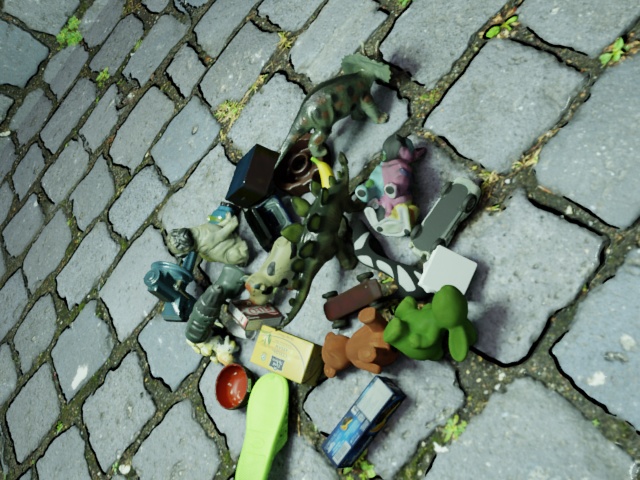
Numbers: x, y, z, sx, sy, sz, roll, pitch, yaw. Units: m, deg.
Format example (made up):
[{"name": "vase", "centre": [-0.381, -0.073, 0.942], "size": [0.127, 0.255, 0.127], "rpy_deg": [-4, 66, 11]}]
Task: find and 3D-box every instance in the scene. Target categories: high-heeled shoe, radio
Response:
[{"name": "high-heeled shoe", "centre": [0.165, 0.031, 1.203], "size": [0.145, 0.086, 0.249], "rpy_deg": [-28, 61, 20]}, {"name": "radio", "centre": [-0.189, -0.172, 1.477], "size": [0.230, 0.073, 0.131], "rpy_deg": [-15, 56, 66]}]

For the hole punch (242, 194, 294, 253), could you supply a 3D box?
[{"name": "hole punch", "centre": [-0.136, -0.049, 1.429], "size": [0.092, 0.142, 0.116], "rpy_deg": [-34, 3, -24]}]

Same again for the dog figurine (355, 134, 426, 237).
[{"name": "dog figurine", "centre": [0.184, -0.134, 1.246], "size": [0.109, 0.191, 0.219], "rpy_deg": [-6, 34, 37]}]

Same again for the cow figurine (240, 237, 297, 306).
[{"name": "cow figurine", "centre": [-0.115, 0.078, 1.353], "size": [0.086, 0.127, 0.195], "rpy_deg": [28, 87, 43]}]

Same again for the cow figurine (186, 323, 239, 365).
[{"name": "cow figurine", "centre": [-0.269, 0.273, 1.424], "size": [0.168, 0.068, 0.098], "rpy_deg": [17, 57, 38]}]

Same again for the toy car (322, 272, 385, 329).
[{"name": "toy car", "centre": [0.076, 0.136, 1.204], "size": [0.202, 0.053, 0.089], "rpy_deg": [-35, 66, 47]}]

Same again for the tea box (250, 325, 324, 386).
[{"name": "tea box", "centre": [-0.075, 0.274, 1.283], "size": [0.170, 0.068, 0.098], "rpy_deg": [10, 78, 37]}]

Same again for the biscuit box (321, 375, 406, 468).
[{"name": "biscuit box", "centre": [0.090, 0.380, 1.123], "size": [0.059, 0.062, 0.202], "rpy_deg": [41, 98, 38]}]

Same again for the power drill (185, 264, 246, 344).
[{"name": "power drill", "centre": [-0.260, 0.149, 1.376], "size": [0.232, 0.086, 0.207], "rpy_deg": [-59, 6, 33]}]

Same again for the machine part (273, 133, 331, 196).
[{"name": "machine part", "centre": [-0.048, -0.203, 1.465], "size": [0.179, 0.056, 0.179], "rpy_deg": [-15, 63, 30]}]

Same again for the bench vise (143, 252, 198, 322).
[{"name": "bench vise", "centre": [-0.385, 0.101, 1.499], "size": [0.129, 0.223, 0.240], "rpy_deg": [-10, 54, 35]}]

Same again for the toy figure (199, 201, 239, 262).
[{"name": "toy figure", "centre": [-0.293, -0.024, 1.547], "size": [0.082, 0.089, 0.180], "rpy_deg": [6, 78, 52]}]

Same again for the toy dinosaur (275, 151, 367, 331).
[{"name": "toy dinosaur", "centre": [-0.003, -0.004, 1.260], "size": [0.105, 0.198, 0.471], "rpy_deg": [-1, 70, 39]}]

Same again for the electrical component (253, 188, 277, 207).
[{"name": "electrical component", "centre": [-0.158, -0.095, 1.507], "size": [0.102, 0.045, 0.078], "rpy_deg": [-35, 56, 20]}]

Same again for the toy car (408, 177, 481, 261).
[{"name": "toy car", "centre": [0.271, -0.045, 1.171], "size": [0.074, 0.056, 0.201], "rpy_deg": [38, 97, 33]}]

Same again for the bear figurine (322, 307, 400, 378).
[{"name": "bear figurine", "centre": [0.067, 0.227, 1.156], "size": [0.196, 0.131, 0.120], "rpy_deg": [-13, 59, 33]}]

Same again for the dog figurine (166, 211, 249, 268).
[{"name": "dog figurine", "centre": [-0.301, 0.026, 1.448], "size": [0.190, 0.172, 0.121], "rpy_deg": [-24, 9, -17]}]

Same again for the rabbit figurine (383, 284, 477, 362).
[{"name": "rabbit figurine", "centre": [0.229, 0.166, 1.049], "size": [0.159, 0.121, 0.170], "rpy_deg": [45, 130, 10]}]

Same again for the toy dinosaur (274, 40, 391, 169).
[{"name": "toy dinosaur", "centre": [0.033, -0.340, 1.341], "size": [0.405, 0.191, 0.131], "rpy_deg": [-34, 41, -10]}]
